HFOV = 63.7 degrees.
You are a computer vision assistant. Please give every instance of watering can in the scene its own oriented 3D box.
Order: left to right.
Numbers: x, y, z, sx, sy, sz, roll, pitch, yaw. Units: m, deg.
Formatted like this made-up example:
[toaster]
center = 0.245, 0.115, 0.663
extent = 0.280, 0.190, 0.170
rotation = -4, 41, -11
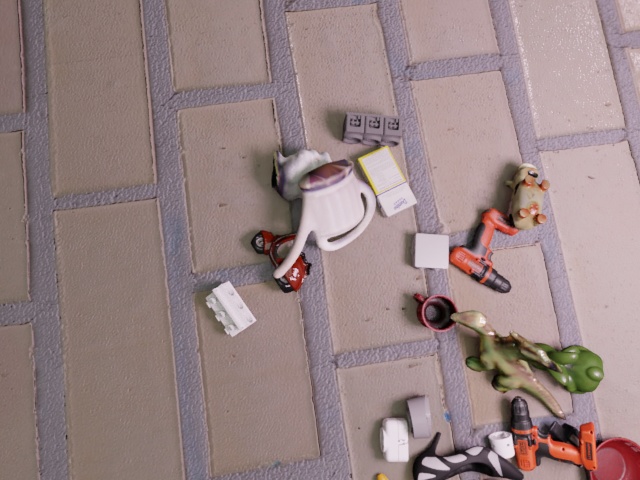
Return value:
[watering can]
center = 0.004, -0.064, 1.274
extent = 0.352, 0.104, 0.220
rotation = -31, 118, -29

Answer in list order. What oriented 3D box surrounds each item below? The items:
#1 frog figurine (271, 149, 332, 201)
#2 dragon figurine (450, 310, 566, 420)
[frog figurine]
center = -0.041, -0.170, 1.339
extent = 0.160, 0.125, 0.135
rotation = -4, 115, -13
[dragon figurine]
center = 0.478, 0.298, 1.229
extent = 0.411, 0.240, 0.123
rotation = 37, 77, 5
